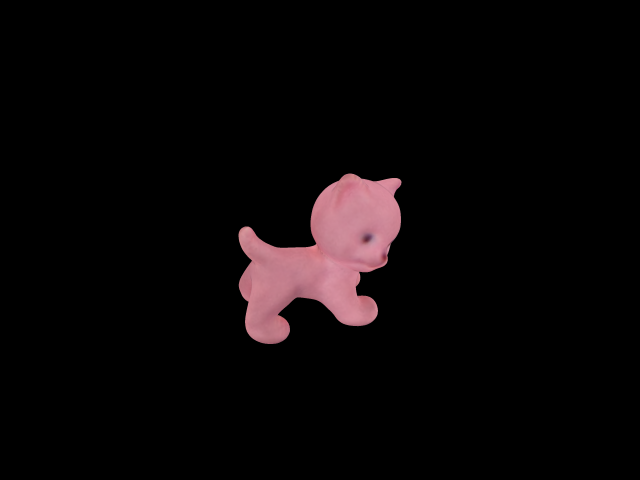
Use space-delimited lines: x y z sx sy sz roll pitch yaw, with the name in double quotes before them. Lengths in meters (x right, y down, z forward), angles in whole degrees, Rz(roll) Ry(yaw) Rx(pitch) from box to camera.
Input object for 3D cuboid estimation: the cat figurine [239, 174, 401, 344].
"cat figurine" 0.004 0.001 0.400 0.128 0.118 0.067 -11 39 -14
